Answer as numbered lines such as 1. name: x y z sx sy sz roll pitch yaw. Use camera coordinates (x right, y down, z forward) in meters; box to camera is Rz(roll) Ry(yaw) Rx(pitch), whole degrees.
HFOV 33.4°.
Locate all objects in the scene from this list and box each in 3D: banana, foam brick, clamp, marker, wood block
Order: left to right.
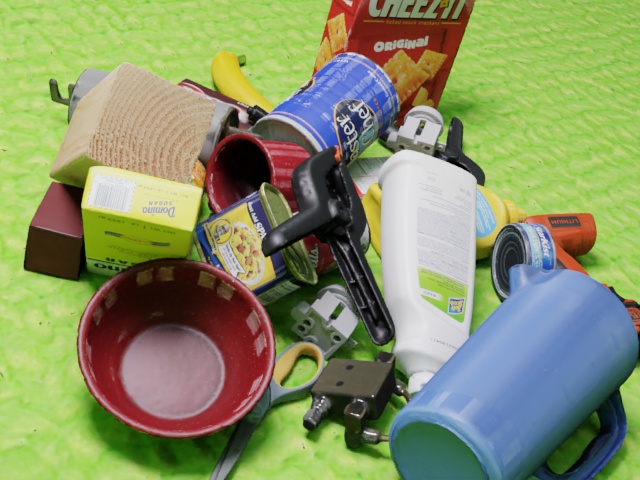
1. foam brick: -0.238 -0.009 0.995 0.051 0.053 0.078 15 37 -5
2. wood block: -0.178 -0.089 0.983 0.090 0.090 0.206 23 -10 -20
3. banana: -0.090 -0.183 1.299 0.069 0.037 0.198 -4 41 -26
4. marker: -0.032 -0.120 1.220 0.121 0.020 0.020 29 31 -23
5. clamp: 0.003 -0.018 0.987 0.164 0.036 0.210 36 34 -37
6. clamp: 0.155 -0.097 1.289 0.120 0.039 0.172 -16 51 -26

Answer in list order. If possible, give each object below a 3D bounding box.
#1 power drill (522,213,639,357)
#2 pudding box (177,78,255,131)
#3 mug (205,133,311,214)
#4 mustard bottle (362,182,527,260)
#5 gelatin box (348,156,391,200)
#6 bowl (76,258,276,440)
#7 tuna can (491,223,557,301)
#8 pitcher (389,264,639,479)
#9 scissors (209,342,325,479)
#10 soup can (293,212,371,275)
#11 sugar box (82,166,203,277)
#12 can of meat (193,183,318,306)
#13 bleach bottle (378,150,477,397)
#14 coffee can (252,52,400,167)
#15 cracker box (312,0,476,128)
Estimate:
1. power drill: 0.304 0.048 1.146 0.184 0.057 0.188 -2 40 -25
2. pudding box: -0.130 -0.137 1.219 0.113 0.039 0.090 26 36 10
3. mug: -0.064 -0.055 1.088 0.081 0.117 0.093 -2 67 -52
4. mustard bottle: 0.146 -0.022 1.168 0.191 0.058 0.096 -4 51 -27
5. gelatin box: 0.062 -0.062 1.211 0.089 0.030 0.073 -4 40 -26
6. bowl: -0.119 0.097 0.880 0.162 0.055 0.162 6 58 -10
7. tuna can: 0.211 0.025 1.113 0.033 0.086 0.086 3 38 -17
8. pitcher: 0.173 0.141 0.924 0.149 0.145 0.242 24 38 29
9. scissors: -0.069 0.134 0.910 0.096 0.016 0.201 30 38 19
10. soup can: -0.007 0.001 1.067 0.102 0.069 0.069 -19 50 -41
11. sugar box: -0.156 -0.005 0.928 0.093 0.176 0.048 13 67 -5
12. can of meat: -0.062 0.012 0.987 0.057 0.084 0.102 27 38 -65
13. bleach bottle: 0.099 0.037 1.026 0.102 0.068 0.250 18 54 -16
14. coffee can: 0.007 -0.127 1.170 0.103 0.103 0.140 32 55 19
15. cracker box: 0.087 -0.236 1.293 0.163 0.214 0.072 -5 41 -28
